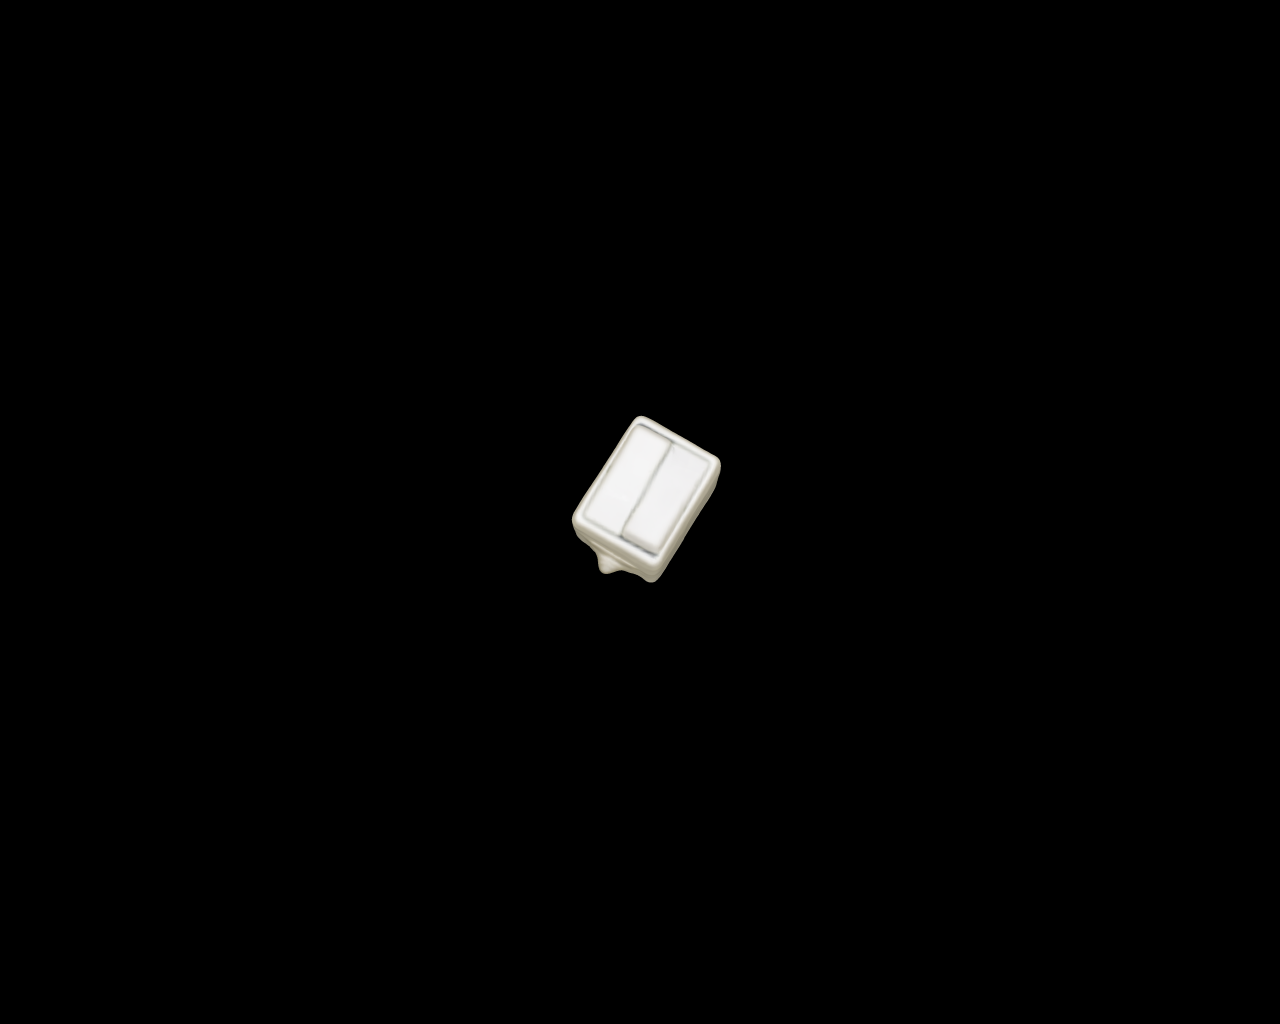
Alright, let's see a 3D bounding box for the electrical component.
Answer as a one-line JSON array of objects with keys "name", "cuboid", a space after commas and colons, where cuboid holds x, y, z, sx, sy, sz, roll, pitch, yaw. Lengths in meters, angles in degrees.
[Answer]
[{"name": "electrical component", "cuboid": [0.001, -0.003, 0.650, 0.062, 0.096, 0.061, 31, -11, 7]}]
